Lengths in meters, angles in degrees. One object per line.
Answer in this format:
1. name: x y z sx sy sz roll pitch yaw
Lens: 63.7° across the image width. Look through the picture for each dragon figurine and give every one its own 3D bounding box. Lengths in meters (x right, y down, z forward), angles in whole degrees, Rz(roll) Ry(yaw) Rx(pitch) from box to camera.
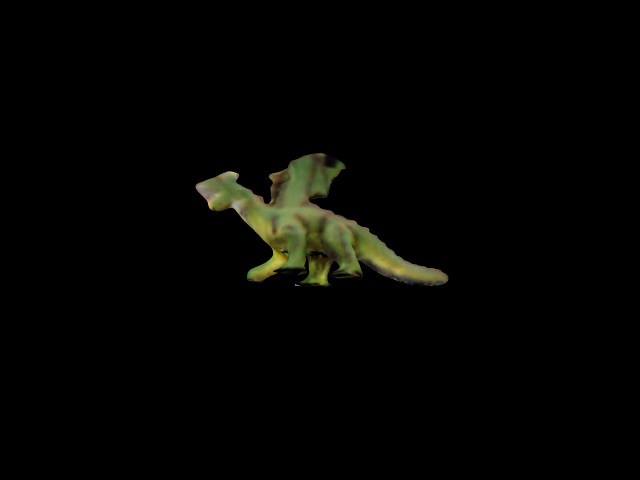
1. dragon figurine: 0.003 -0.043 0.850 0.410 0.247 0.120 4 -23 -9
